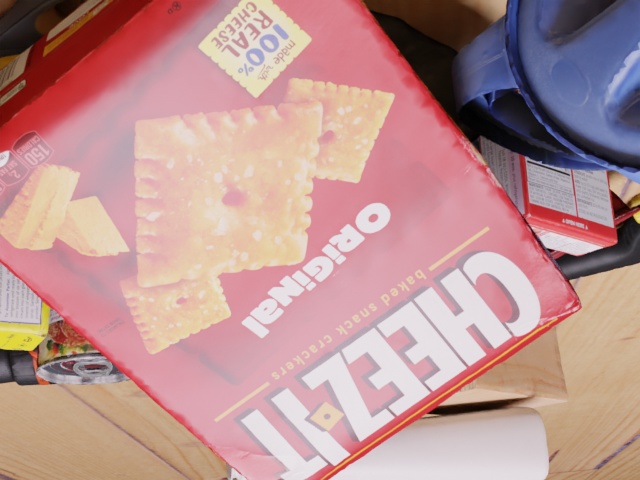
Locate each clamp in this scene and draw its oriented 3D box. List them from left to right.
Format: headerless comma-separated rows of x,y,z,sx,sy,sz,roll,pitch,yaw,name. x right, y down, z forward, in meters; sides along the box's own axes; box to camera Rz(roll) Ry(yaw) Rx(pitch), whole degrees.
0.238,0.001,0.768,0.164,0.036,0.210,2,156,-13,clamp

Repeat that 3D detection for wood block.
0.125,0.095,0.892,0.091,0.090,0.205,-16,162,29,wood block

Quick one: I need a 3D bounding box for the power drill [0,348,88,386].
-0.213,0.070,0.824,0.184,0.057,0.188,-7,163,-4,power drill

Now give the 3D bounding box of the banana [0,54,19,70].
-0.079,-0.029,0.481,0.197,0.037,0.070,32,136,-11,banana

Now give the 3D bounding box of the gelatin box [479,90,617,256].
0.115,-0.042,0.549,0.073,0.089,0.030,13,156,-39,gelatin box

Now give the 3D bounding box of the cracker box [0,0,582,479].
-0.020,-0.009,0.426,0.164,0.072,0.213,-36,119,10,cracker box

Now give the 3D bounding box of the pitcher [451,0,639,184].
0.179,-0.063,0.465,0.242,0.149,0.145,20,106,-54,pitcher

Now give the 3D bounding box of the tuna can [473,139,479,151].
0.069,-0.025,0.589,0.086,0.086,0.033,-21,156,36,tuna can

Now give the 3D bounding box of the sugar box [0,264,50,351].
-0.242,0.010,0.600,0.176,0.093,0.048,7,156,-27,sugar box

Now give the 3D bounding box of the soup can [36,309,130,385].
-0.144,0.035,0.675,0.068,0.102,0.068,-4,160,-2,soup can

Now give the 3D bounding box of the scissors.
-0.154,-0.090,0.462,0.201,0.016,0.096,1,158,-15,scissors

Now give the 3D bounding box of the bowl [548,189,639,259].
0.113,-0.002,0.658,0.162,0.055,0.162,-28,172,-5,bowl

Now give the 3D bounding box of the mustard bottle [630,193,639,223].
0.273,-0.046,0.620,0.192,0.058,0.096,-20,160,36,mustard bottle

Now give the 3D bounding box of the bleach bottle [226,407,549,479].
0.049,0.173,0.855,0.250,0.068,0.103,0,164,-15,bleach bottle
